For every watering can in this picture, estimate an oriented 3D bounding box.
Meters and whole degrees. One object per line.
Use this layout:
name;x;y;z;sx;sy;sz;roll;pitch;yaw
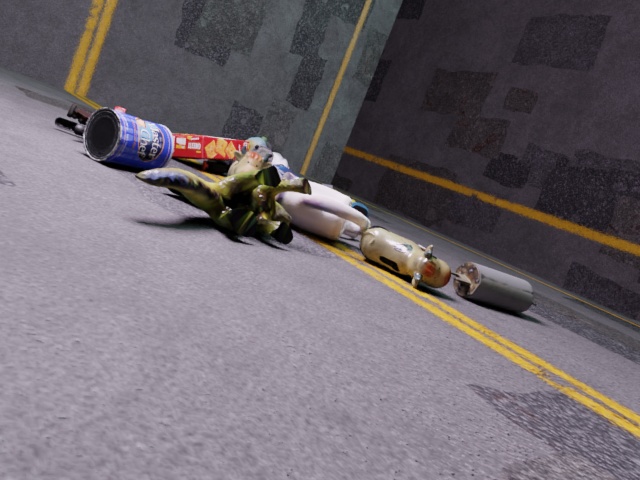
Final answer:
watering can;0.004;-0.058;1.154;0.225;0.104;0.345;22;-5;4

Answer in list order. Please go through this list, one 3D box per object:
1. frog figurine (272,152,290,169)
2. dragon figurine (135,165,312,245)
frog figurine;-0.179;-0.244;1.821;0.137;0.121;0.161;-11;14;7
dragon figurine;-0.174;-0.070;0.868;0.243;0.123;0.408;6;-6;41
